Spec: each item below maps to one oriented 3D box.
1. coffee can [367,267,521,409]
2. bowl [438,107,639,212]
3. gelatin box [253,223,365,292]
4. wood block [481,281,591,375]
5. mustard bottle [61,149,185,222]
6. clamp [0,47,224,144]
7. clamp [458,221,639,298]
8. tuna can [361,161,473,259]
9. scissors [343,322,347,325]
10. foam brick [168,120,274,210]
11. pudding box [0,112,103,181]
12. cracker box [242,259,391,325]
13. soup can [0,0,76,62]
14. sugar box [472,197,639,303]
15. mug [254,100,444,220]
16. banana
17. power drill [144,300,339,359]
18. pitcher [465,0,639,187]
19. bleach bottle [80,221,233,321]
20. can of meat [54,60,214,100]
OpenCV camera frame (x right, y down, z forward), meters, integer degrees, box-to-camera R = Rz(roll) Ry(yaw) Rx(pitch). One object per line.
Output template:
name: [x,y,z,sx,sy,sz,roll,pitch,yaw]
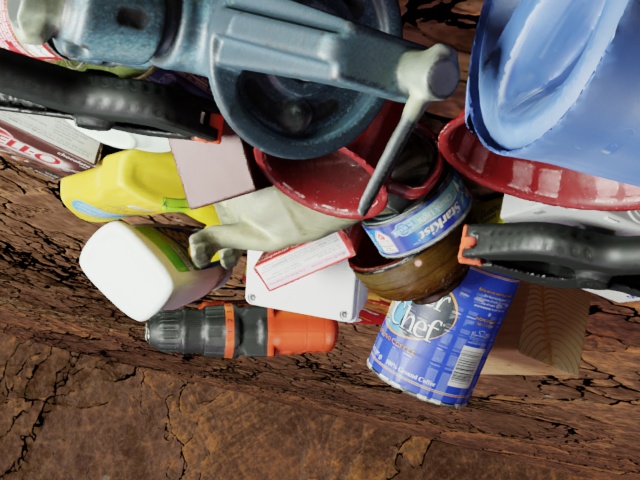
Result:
coffee can: [0.115,0.068,0.978,0.103,0.140,0.103,21,-170,-4]
bowl: [0.157,-0.070,0.661,0.162,0.055,0.162,13,165,3]
gelatin box: [-0.006,0.001,0.906,0.089,0.073,0.030,-25,108,24]
wood block: [0.182,0.093,1.164,0.090,0.091,0.207,22,163,-29]
mustard bottle: [-0.197,-0.050,1.039,0.096,0.058,0.192,9,171,-37]
clamp: [-0.148,-0.088,0.668,0.171,0.039,0.120,13,-179,-26]
clamp: [0.205,0.013,0.765,0.210,0.036,0.164,10,164,12]
tuna can: [0.075,-0.025,0.837,0.086,0.086,0.033,-7,123,53]
scissors: [-0.047,0.005,1.046,0.202,0.016,0.096,36,154,10]
foam brick: [-0.061,-0.055,0.736,0.051,0.053,0.078,-16,-178,17]
pudding box: [-0.265,-0.096,0.969,0.113,0.039,0.090,24,162,-33]
cracker box: [0.047,0.041,1.129,0.164,0.072,0.214,27,161,-39]
soup can: [-0.192,-0.147,0.670,0.102,0.068,0.068,6,163,29]
sugar box: [0.223,0.007,0.907,0.176,0.048,0.093,17,165,-25]
mug: [0.026,-0.068,0.698,0.117,0.081,0.093,23,155,5]
banana: [-0.100,-0.015,0.998,0.069,0.037,0.198,3,164,2]
power drill: [-0.085,0.090,1.082,0.184,0.057,0.188,2,178,-9]
pitcher: [0.196,-0.070,0.501,0.242,0.145,0.149,15,-160,-18]
bleach bottle: [-0.157,0.020,1.147,0.102,0.068,0.250,45,-166,6]
can of meat: [-0.116,-0.118,0.733,0.102,0.057,0.083,2,163,36]
